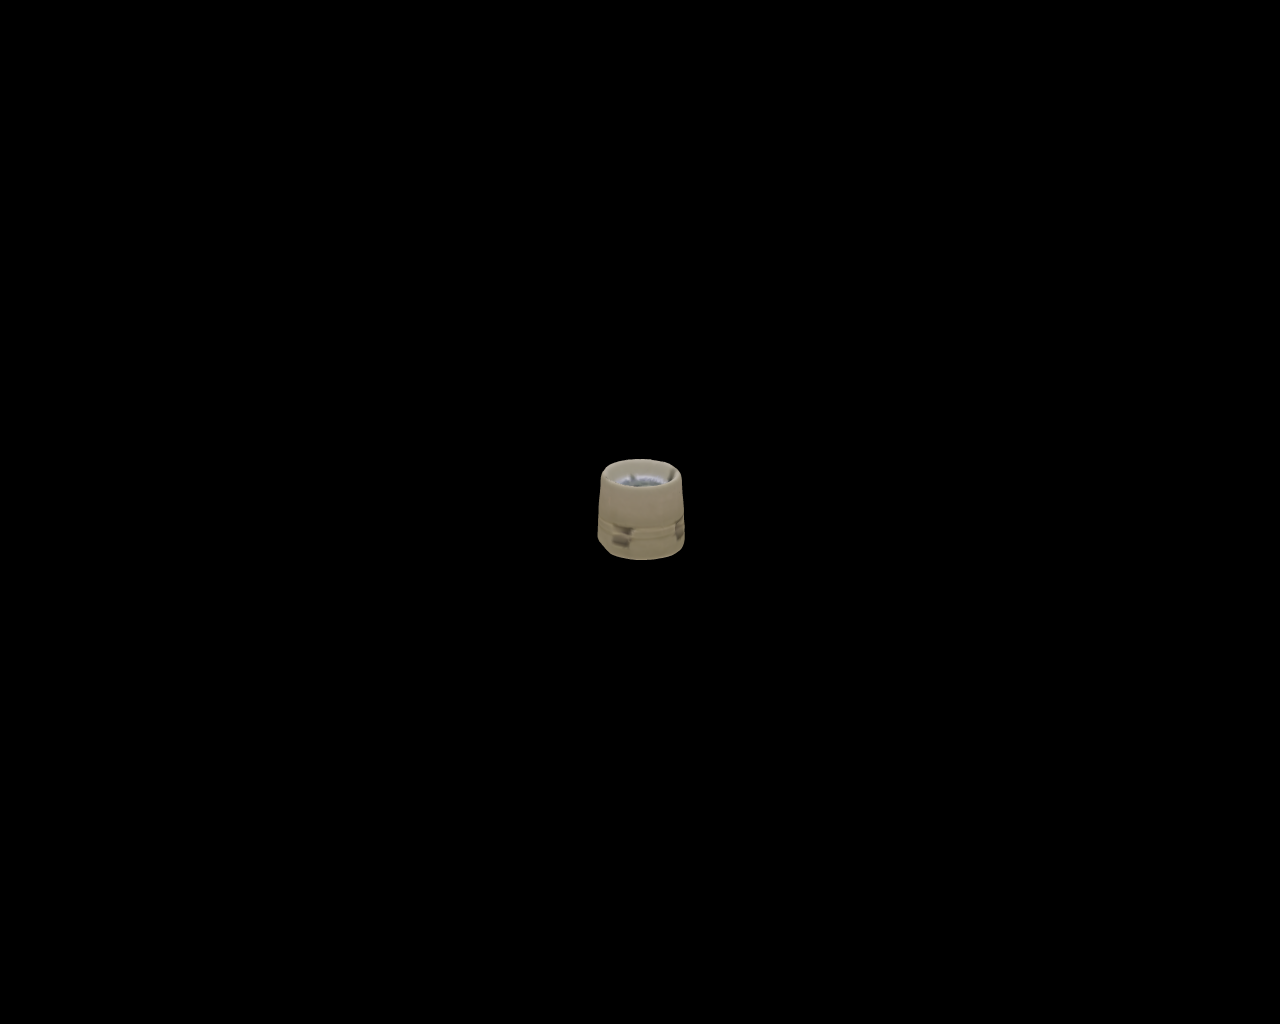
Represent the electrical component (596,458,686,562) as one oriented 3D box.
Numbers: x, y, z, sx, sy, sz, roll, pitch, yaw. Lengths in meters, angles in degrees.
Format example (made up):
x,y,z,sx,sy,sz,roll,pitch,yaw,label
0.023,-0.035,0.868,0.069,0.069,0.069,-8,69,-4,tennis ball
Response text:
x,y,z,sx,sy,sz,roll,pitch,yaw,label
0.001,-0.003,0.650,0.055,0.047,0.055,0,24,0,electrical component
